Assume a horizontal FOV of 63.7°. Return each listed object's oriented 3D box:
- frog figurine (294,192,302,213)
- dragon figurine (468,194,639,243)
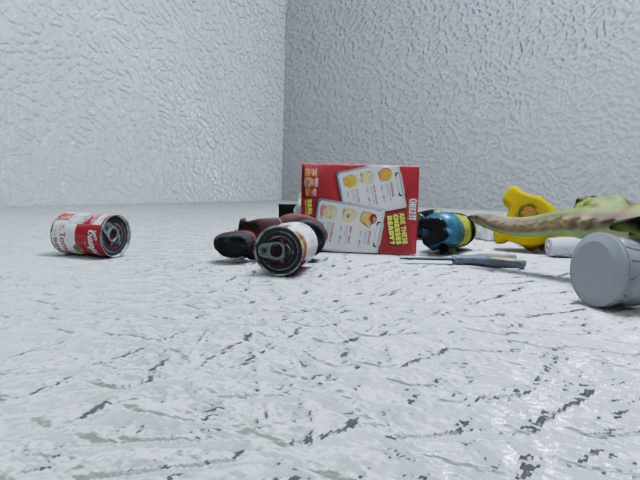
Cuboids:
[{"bbox_3d":[0.004,-0.061,1.210,0.137,0.123,0.159,34,-6,-3],"label":"frog figurine"},{"bbox_3d":[0.394,-0.017,0.648,0.410,0.123,0.241,4,-5,18],"label":"dragon figurine"}]
